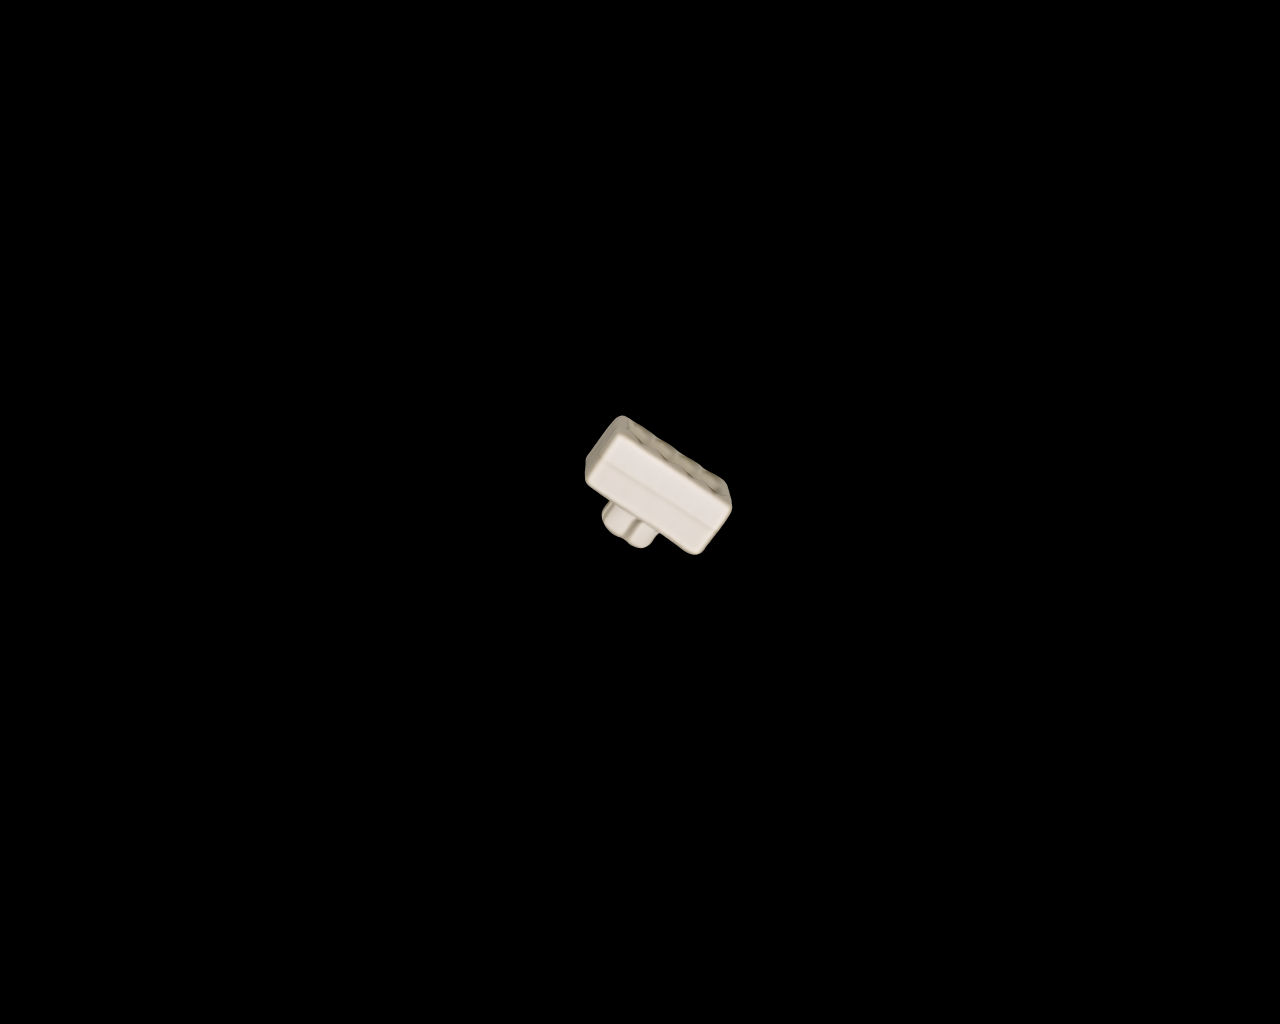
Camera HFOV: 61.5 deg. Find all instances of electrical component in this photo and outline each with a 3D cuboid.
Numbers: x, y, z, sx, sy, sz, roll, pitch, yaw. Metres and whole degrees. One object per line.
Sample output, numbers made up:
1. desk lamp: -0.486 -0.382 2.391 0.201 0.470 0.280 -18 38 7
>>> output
1. electrical component: 0.001 -0.003 0.650 0.083 0.075 0.047 33 16 -11
